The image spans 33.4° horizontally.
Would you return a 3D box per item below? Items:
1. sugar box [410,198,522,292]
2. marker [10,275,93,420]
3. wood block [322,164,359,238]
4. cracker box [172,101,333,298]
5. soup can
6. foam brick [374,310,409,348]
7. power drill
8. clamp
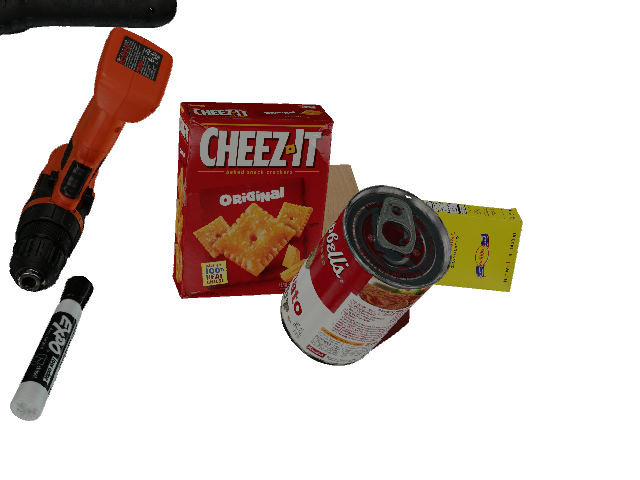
[{"bbox_3d":[0.136,0.004,1.229,0.176,0.093,0.048,4,23,-3],"label":"sugar box"},{"bbox_3d":[-0.168,0.064,0.675,0.020,0.020,0.121,0,37,8],"label":"marker"},{"bbox_3d":[0.009,-0.023,1.441,0.090,0.090,0.206,-1,26,-6],"label":"wood block"},{"bbox_3d":[-0.078,-0.044,1.206,0.164,0.214,0.072,-1,23,-17],"label":"cracker box"},{"bbox_3d":[0.025,0.023,0.635,0.068,0.068,0.102,0,-32,-27],"label":"soup can"},{"bbox_3d":[0.028,0.052,0.844,0.053,0.051,0.078,21,36,36],"label":"foam brick"},{"bbox_3d":[-0.192,-0.068,0.871,0.057,0.188,0.184,27,32,-19],"label":"power drill"},{"bbox_3d":[-0.173,-0.140,0.605,0.171,0.039,0.120,-6,23,-13],"label":"clamp"}]
